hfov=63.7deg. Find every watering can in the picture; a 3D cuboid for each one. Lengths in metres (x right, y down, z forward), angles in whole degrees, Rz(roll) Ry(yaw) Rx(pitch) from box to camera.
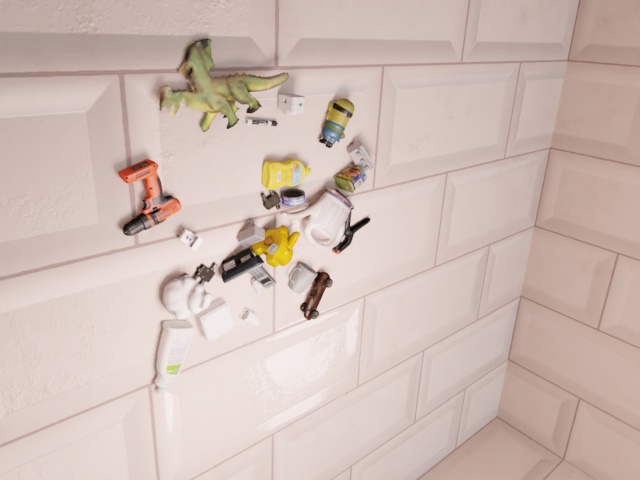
[{"bbox_3d":[0.006,-0.096,1.907,0.105,0.226,0.343,24,-9,40],"label":"watering can"}]

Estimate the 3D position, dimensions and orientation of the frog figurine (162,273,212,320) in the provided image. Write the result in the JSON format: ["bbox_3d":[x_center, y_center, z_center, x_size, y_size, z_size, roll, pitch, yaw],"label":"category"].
[{"bbox_3d":[-0.414,0.186,1.601,0.122,0.137,0.161,18,5,-44],"label":"frog figurine"}]

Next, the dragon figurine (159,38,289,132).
[{"bbox_3d":[-0.289,-0.465,1.493,0.416,0.238,0.123,-44,33,-22],"label":"dragon figurine"}]
